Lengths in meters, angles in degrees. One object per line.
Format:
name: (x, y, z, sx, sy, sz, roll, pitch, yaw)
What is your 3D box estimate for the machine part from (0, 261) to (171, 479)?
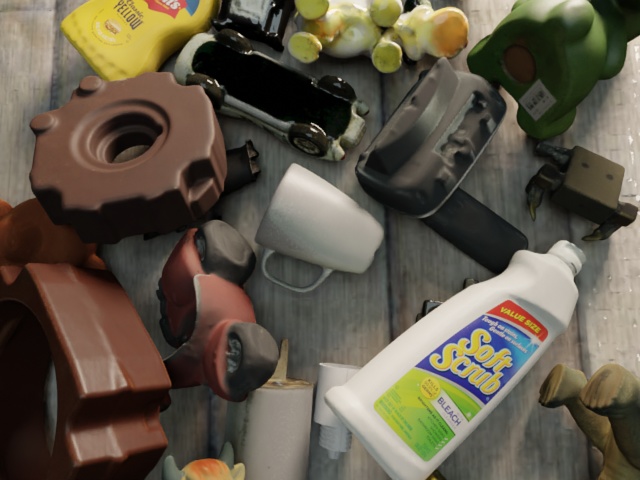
machine part: (-0.223, 0.135, 0.441, 0.201, 0.087, 0.202, -52, 59, 18)

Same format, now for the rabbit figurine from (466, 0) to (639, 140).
rabbit figurine: (0.242, -0.205, 0.490, 0.170, 0.159, 0.121, -35, 71, -17)

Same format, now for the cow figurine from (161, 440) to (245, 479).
cow figurine: (-0.110, 0.237, 0.413, 0.195, 0.085, 0.127, -34, 64, 37)

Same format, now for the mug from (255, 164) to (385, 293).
mug: (-0.001, -0.002, 0.498, 0.107, 0.081, 0.109, 24, 83, 0)

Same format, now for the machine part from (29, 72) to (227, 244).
machine part: (-0.171, -0.080, 0.485, 0.179, 0.056, 0.179, -1, 56, 2)

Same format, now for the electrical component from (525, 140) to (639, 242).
electrical component: (0.244, -0.044, 0.508, 0.102, 0.045, 0.078, 23, 55, 4)

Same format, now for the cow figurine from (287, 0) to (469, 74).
cow figurine: (0.056, -0.205, 0.526, 0.167, 0.098, 0.068, 6, 115, -1)

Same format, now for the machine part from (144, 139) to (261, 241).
machine part: (-0.123, -0.055, 0.535, 0.139, 0.039, 0.084, -26, 73, 1)

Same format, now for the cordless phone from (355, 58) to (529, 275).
cordless phone: (0.141, -0.065, 0.509, 0.184, 0.089, 0.146, 37, 84, -3)

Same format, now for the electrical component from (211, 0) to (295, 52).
electrical component: (-0.060, -0.261, 0.543, 0.075, 0.048, 0.119, 13, 95, 5)

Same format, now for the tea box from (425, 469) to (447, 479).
tea box: (0.054, 0.270, 0.444, 0.068, 0.098, 0.169, 44, 85, 8)

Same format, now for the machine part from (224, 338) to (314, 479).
machine part: (-0.049, 0.208, 0.470, 0.079, 0.079, 0.243, 3, 81, 4)

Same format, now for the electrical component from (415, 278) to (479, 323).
electrical component: (0.122, 0.080, 0.506, 0.063, 0.021, 0.094, 9, 82, 6)

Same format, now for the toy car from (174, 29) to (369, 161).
toy car: (-0.048, -0.144, 0.534, 0.202, 0.056, 0.073, 26, 77, 6)

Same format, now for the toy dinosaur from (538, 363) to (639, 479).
toy dinosaur: (0.287, 0.176, 0.445, 0.199, 0.105, 0.471, 27, 93, -1)

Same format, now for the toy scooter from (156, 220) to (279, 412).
toy scooter: (-0.111, 0.076, 0.479, 0.135, 0.075, 0.184, -41, 46, 19)

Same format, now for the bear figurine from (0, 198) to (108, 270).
bear figurine: (-0.309, 0.003, 0.495, 0.196, 0.132, 0.120, 0, 94, 9)
